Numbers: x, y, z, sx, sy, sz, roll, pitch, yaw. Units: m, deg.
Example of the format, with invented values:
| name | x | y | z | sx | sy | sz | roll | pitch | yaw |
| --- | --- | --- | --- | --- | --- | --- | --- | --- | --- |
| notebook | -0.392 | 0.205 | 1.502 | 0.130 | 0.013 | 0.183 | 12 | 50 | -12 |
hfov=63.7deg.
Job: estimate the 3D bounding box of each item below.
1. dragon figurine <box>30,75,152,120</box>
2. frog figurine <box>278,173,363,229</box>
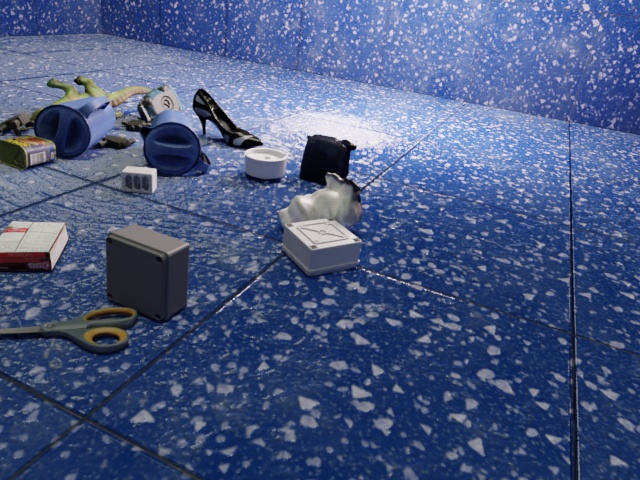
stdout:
| name | x | y | z | sx | sy | sz | roll | pitch | yaw |
| --- | --- | --- | --- | --- | --- | --- | --- | --- | --- |
| dragon figurine | -0.683 | -0.410 | 1.585 | 0.413 | 0.119 | 0.247 | -18 | 45 | -31 |
| frog figurine | 0.003 | -0.053 | 1.051 | 0.160 | 0.120 | 0.139 | -41 | 52 | -11 |
